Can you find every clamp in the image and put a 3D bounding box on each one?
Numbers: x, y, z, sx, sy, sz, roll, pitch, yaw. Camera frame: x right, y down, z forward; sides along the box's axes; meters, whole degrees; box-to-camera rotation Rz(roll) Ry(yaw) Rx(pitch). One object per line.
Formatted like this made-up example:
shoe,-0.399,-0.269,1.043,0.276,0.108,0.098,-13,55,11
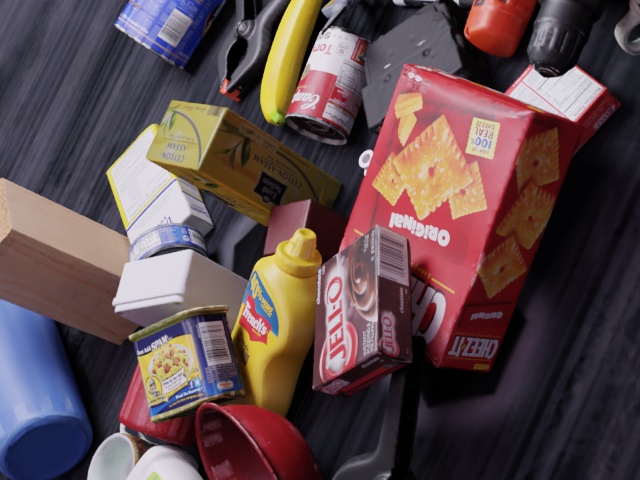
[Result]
clamp,0.070,0.202,0.831,0.165,0.036,0.210,48,120,29
clamp,-0.084,-0.250,1.258,0.120,0.039,0.171,25,87,50

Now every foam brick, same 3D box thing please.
foam brick,-0.007,0.001,1.010,0.053,0.078,0.051,-9,64,42

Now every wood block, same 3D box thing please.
wood block,-0.285,0.028,1.179,0.090,0.205,0.091,-45,43,17

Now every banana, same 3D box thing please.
banana,-0.031,-0.201,1.174,0.070,0.037,0.197,-17,56,53

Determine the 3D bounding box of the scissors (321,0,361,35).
scissors,0.038,-0.245,1.079,0.096,0.016,0.202,-33,15,8

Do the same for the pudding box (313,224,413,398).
pudding box,0.033,0.058,0.843,0.090,0.039,0.113,-37,40,47

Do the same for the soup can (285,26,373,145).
soup can,0.014,-0.156,1.086,0.069,0.068,0.102,10,75,48

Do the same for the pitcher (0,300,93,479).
pitcher,-0.350,0.169,1.242,0.145,0.149,0.243,-39,47,2

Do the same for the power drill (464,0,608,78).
power drill,0.188,-0.208,0.889,0.184,0.057,0.188,-67,15,-8

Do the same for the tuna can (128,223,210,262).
tuna can,-0.161,0.023,1.149,0.086,0.086,0.034,-41,46,22

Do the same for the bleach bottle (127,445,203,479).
bleach bottle,-0.100,0.295,0.954,0.102,0.068,0.251,-57,43,4

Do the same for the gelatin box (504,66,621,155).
gelatin box,0.199,-0.113,0.902,0.073,0.030,0.089,-49,42,12

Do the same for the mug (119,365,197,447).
mug,-0.151,0.156,1.071,0.117,0.093,0.081,161,129,-78

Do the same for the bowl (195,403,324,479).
bowl,-0.043,0.202,0.915,0.055,0.162,0.162,-25,32,-27

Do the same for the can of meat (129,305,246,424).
can of meat,-0.120,0.114,0.968,0.102,0.057,0.084,-25,74,39

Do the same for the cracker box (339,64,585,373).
cracker box,0.103,-0.023,0.880,0.164,0.071,0.214,34,110,50

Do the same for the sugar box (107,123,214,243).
sugar box,-0.189,-0.048,1.249,0.093,0.048,0.176,-44,47,18

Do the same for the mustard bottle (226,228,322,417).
mustard bottle,-0.039,0.073,0.964,0.096,0.058,0.192,60,138,49

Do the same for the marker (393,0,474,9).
marker,0.120,-0.240,1.062,0.121,0.020,0.020,19,82,49

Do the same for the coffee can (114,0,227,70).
coffee can,-0.176,-0.299,1.331,0.140,0.102,0.103,-56,41,6
